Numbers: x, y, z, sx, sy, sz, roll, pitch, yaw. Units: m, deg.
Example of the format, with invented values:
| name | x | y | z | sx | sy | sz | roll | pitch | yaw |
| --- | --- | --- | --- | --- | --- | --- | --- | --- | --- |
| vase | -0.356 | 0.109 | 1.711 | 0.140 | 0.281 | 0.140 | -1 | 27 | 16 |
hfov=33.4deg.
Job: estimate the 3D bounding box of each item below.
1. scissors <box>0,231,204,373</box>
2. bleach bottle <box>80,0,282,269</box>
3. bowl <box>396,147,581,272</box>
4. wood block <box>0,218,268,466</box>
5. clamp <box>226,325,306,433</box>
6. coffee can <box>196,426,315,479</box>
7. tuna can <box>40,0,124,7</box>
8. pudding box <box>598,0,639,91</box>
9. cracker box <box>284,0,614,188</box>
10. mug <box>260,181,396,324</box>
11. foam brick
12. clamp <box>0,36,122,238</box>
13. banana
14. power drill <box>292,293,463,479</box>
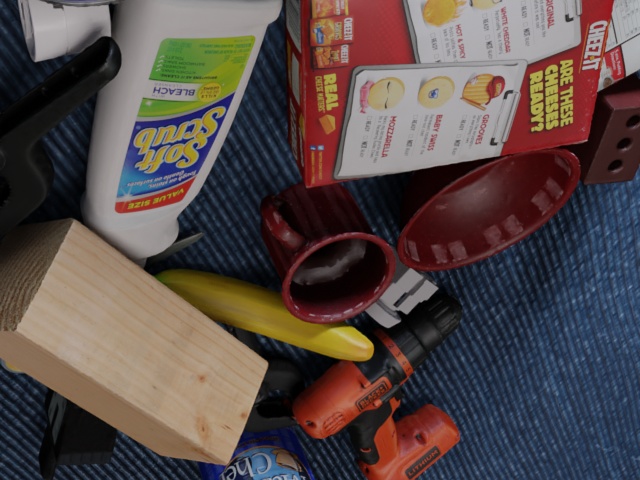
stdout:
| name | x | y | z | sx | sy | sz | roll | pitch | yaw |
| --- | --- | --- | --- | --- | --- | --- | --- | --- | --- |
| scissors | -0.183 | 0.054 | 0.852 | 0.201 | 0.016 | 0.096 | -16 | 136 | -11 |
| bleach bottle | -0.107 | -0.073 | 0.740 | 0.102 | 0.068 | 0.251 | -5 | 135 | -29 |
| bowl | 0.125 | -0.042 | 0.861 | 0.162 | 0.055 | 0.162 | -20 | 153 | -11 |
| wood block | -0.147 | 0.079 | 0.790 | 0.091 | 0.090 | 0.205 | -5 | 143 | 45 |
| clamp | -0.076 | 0.135 | 0.956 | 0.120 | 0.039 | 0.171 | -38 | 132 | 6 |
| coffee can | -0.050 | 0.244 | 0.996 | 0.102 | 0.140 | 0.103 | -13 | 134 | -14 |
| tuna can | -0.137 | -0.171 | 0.620 | 0.086 | 0.086 | 0.034 | -10 | 132 | -16 |
| pudding box | 0.227 | -0.169 | 0.822 | 0.113 | 0.039 | 0.090 | -29 | 134 | -1 |
| cracker box | 0.083 | -0.133 | 0.728 | 0.213 | 0.072 | 0.164 | -11 | 134 | -10 |
| mug | -0.006 | 0.001 | 0.838 | 0.093 | 0.081 | 0.117 | -44 | 133 | 16 |
| foam brick | 0.240 | -0.093 | 0.886 | 0.053 | 0.051 | 0.078 | -6 | 132 | -20 |
| clamp | -0.207 | -0.065 | 0.680 | 0.164 | 0.036 | 0.210 | 1 | 145 | -7 |
| banana | -0.054 | 0.060 | 0.863 | 0.197 | 0.069 | 0.037 | 16 | 106 | -13 |
| power drill | 0.076 | 0.151 | 1.022 | 0.184 | 0.057 | 0.187 | -36 | 136 | -7 |
